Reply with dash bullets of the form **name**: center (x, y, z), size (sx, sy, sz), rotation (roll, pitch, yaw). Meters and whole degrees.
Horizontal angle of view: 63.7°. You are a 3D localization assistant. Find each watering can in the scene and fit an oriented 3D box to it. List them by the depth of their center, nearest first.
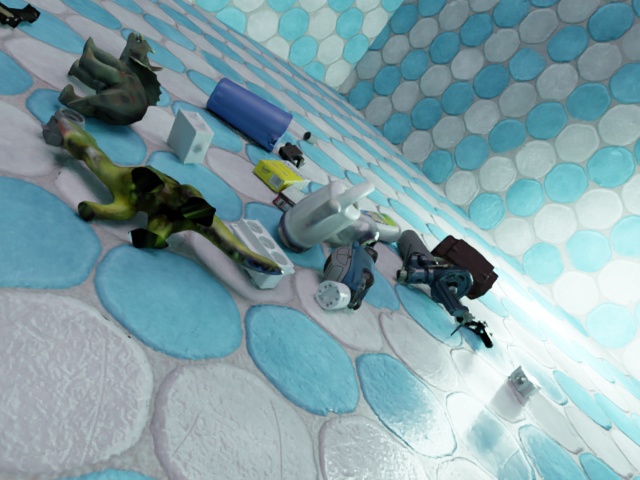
- **watering can**: center (0.003, -0.055, 1.085), size (0.104, 0.222, 0.351), rotation (58, 21, 0)

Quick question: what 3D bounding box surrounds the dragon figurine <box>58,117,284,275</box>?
- **dragon figurine**: center (-0.250, -0.072, 0.863), size (0.407, 0.121, 0.247), rotation (31, 13, -23)

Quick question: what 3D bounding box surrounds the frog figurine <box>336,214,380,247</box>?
- **frog figurine**: center (0.074, -0.038, 1.318), size (0.138, 0.120, 0.162), rotation (-10, 61, -41)
